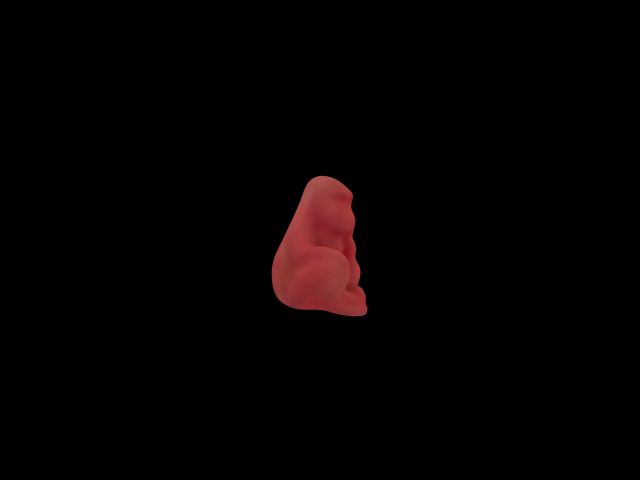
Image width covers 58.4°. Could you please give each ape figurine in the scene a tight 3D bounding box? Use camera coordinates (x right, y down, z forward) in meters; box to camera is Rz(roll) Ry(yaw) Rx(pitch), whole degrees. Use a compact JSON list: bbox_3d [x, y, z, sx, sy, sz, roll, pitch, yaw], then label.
[{"bbox_3d":[0.004,0.001,0.400,0.076,0.092,0.078,4,7,30],"label":"ape figurine"}]
